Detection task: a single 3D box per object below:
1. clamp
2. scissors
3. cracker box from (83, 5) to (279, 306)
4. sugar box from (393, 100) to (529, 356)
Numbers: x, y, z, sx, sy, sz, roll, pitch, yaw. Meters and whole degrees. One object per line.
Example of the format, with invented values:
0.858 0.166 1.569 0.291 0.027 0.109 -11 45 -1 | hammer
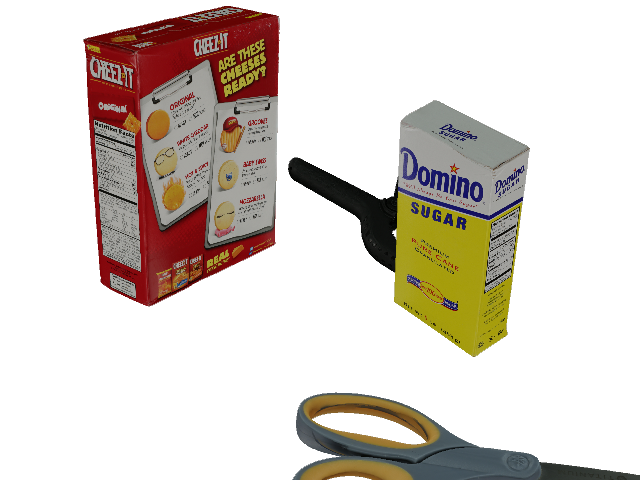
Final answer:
0.066 -0.031 1.151 0.164 0.210 0.036 -9 -36 -18 | clamp
0.074 0.112 0.471 0.202 0.016 0.096 14 31 22 | scissors
-0.112 -0.075 0.893 0.072 0.214 0.163 19 30 34 | cracker box
0.101 -0.007 0.800 0.048 0.176 0.093 -31 46 -29 | sugar box
